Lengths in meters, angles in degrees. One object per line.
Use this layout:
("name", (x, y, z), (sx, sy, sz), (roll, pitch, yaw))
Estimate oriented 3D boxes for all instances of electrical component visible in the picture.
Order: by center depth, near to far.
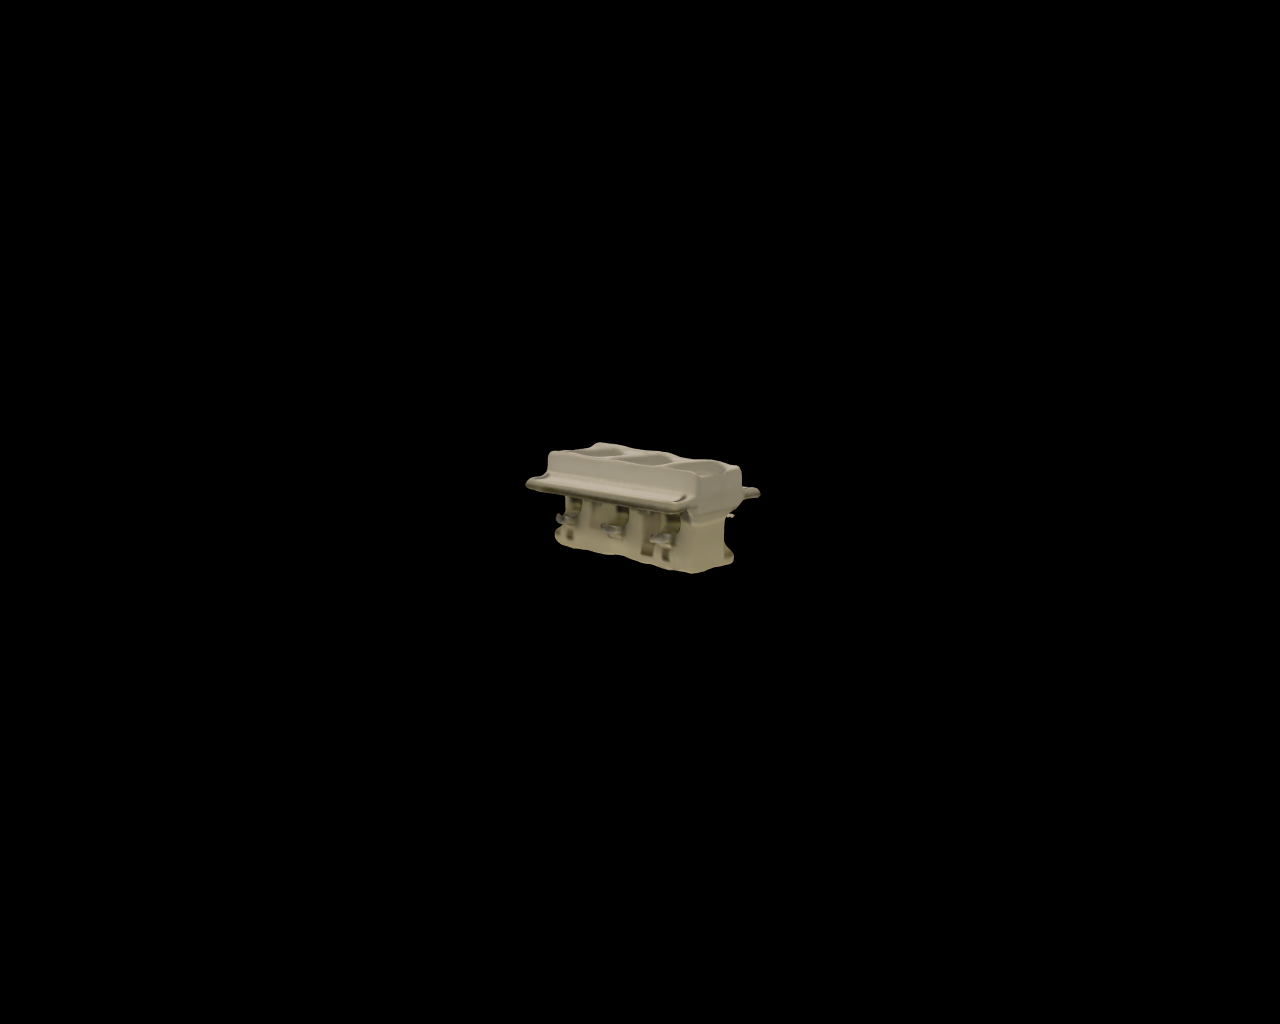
("electrical component", (0.001, -0.003, 0.650), (0.121, 0.063, 0.079), (11, 17, 42))
